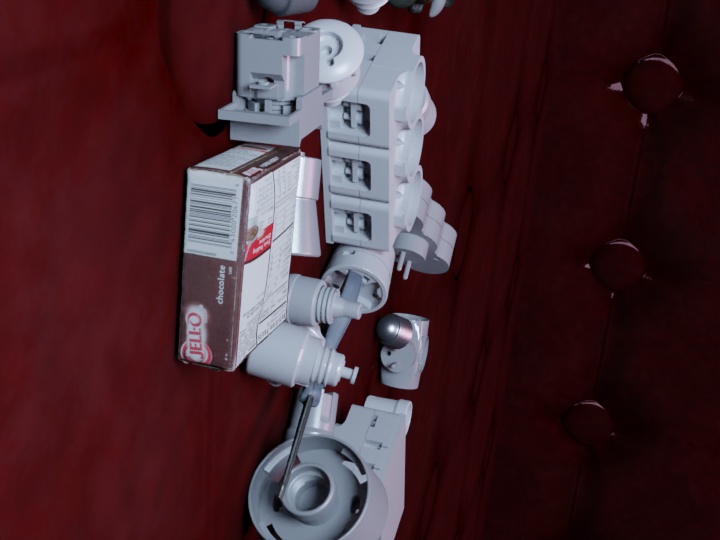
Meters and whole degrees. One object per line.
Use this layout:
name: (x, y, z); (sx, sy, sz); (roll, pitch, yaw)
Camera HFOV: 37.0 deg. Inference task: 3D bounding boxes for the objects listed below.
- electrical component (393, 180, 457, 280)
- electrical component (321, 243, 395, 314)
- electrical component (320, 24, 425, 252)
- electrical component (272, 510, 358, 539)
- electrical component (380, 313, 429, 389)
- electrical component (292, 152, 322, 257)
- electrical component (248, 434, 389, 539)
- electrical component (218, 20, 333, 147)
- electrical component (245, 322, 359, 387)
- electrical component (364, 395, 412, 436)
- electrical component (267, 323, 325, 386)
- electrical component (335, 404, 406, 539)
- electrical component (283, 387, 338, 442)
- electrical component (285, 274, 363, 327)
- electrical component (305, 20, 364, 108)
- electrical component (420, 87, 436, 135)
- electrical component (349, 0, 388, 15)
electrical component: (0.049, -0.028, 1.026); (0.138, 0.052, 0.073); (53, 48, -56)
electrical component: (0.000, 0.000, 0.880); (0.055, 0.055, 0.047); (88, 14, -45)
electrical component: (0.013, -0.100, 0.836); (0.089, 0.062, 0.150); (-67, 162, -45)
electrical component: (-0.031, 0.209, 0.857); (0.080, 0.080, 0.051); (81, 17, -56)
electrical component: (0.045, 0.090, 1.171); (0.079, 0.044, 0.077); (-14, 114, -76)
electrical component: (-0.044, -0.042, 0.682); (0.044, 0.044, 0.065); (-1, 96, -77)
electrical component: (-0.031, 0.170, 0.786); (0.064, 0.099, 0.099); (70, 32, -54)
electrical component: (-0.047, -0.108, 0.614); (0.081, 0.042, 0.063); (-54, 148, -64)
electrical component: (-0.040, 0.058, 0.711); (0.040, 0.078, 0.040); (17, 90, -88)
electrical component: (0.029, 0.155, 1.146); (0.040, 0.046, 0.040); (11, 90, -77)
electrical component: (-0.049, 0.061, 0.757); (0.061, 0.035, 0.035); (-55, 153, -56)
electrical component: (0.003, 0.214, 1.044); (0.089, 0.062, 0.150); (-66, 162, -45)
electrical component: (-0.037, 0.119, 0.846); (0.040, 0.040, 0.046); (65, 33, -69)
electrical component: (-0.029, 0.023, 0.751); (0.035, 0.061, 0.035); (11, 90, -77)
electrical component: (-0.021, -0.130, 0.706); (0.062, 0.048, 0.048); (87, 17, -67)
electrical component: (0.043, -0.147, 0.967); (0.055, 0.045, 0.045); (37, 64, -75)
electrical component: (0.006, -0.205, 0.760); (0.062, 0.048, 0.048); (87, 17, -69)
